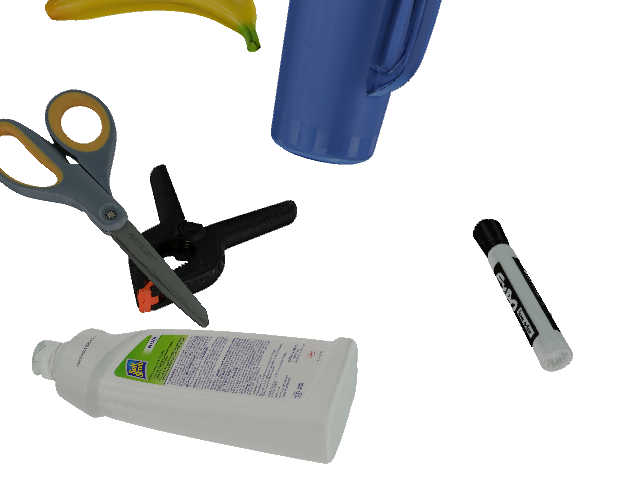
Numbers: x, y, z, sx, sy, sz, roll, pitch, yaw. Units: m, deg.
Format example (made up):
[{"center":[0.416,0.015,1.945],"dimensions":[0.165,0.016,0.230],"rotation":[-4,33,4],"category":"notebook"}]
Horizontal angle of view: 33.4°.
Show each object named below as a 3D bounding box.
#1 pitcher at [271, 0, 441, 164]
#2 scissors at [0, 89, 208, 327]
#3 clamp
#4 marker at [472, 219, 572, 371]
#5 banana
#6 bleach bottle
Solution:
[{"center":[0.032,-0.199,1.045],"dimensions":[0.145,0.243,0.149],"rotation":[12,19,-1],"category":"pitcher"},{"center":[-0.129,-0.031,0.690],"dimensions":[0.202,0.096,0.016],"rotation":[31,-27,12],"category":"scissors"},{"center":[-0.139,-0.005,1.068],"dimensions":[0.165,0.036,0.209],"rotation":[20,40,17],"category":"clamp"},{"center":[0.118,0.028,0.639],"dimensions":[0.020,0.020,0.121],"rotation":[0,40,-17],"category":"marker"},{"center":[-0.135,-0.204,0.904],"dimensions":[0.198,0.069,0.037],"rotation":[10,-42,16],"category":"banana"},{"center":[-0.103,0.107,0.842],"dimensions":[0.251,0.068,0.102],"rotation":[8,35,12],"category":"bleach bottle"}]
